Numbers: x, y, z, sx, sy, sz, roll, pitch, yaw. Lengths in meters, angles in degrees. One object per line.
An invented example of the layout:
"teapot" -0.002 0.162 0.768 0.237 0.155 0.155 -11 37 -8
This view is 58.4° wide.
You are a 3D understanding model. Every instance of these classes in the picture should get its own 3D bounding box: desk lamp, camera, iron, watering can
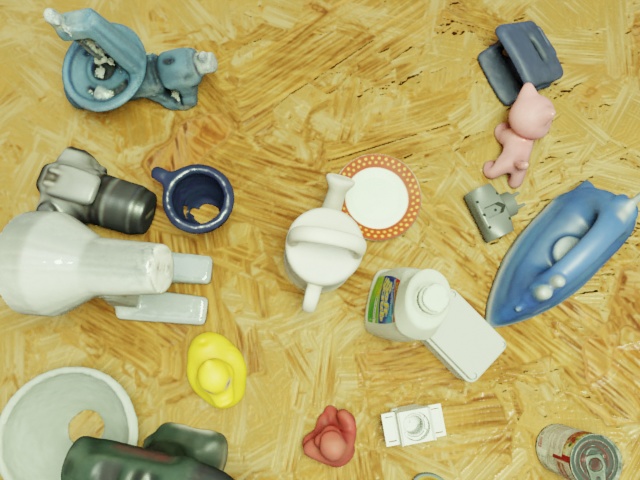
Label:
"desk lamp" -0.244 0.039 0.690 0.203 0.213 0.118 4 79 -4
"camera" -0.298 -0.040 0.757 0.137 0.100 0.143 16 79 -2
"iron" 0.336 0.026 0.781 0.118 0.141 0.258 44 79 4
"watering can" 0.004 0.002 0.729 0.101 0.194 0.173 -8 81 -6

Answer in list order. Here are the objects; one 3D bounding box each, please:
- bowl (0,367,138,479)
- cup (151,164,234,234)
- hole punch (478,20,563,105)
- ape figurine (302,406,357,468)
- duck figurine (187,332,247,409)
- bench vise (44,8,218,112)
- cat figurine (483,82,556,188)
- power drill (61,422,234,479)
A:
"bowl" -0.306 0.243 0.719 0.167 0.074 0.167 1 80 -5
"cup" -0.171 -0.053 0.774 0.118 0.095 0.092 31 79 1
"hole punch" 0.307 -0.276 0.858 0.101 0.091 0.108 -26 83 -9
"ape figurine" 0.016 0.259 0.736 0.078 0.092 0.076 -18 82 -8
"duck figurine" -0.137 0.170 0.742 0.077 0.086 0.104 -22 82 -8
"bench vise" -0.247 -0.244 0.737 0.207 0.219 0.121 -24 82 -8
"cat figurine" 0.294 -0.152 0.821 0.067 0.117 0.128 16 79 -2
"power drill" -0.162 0.269 0.659 0.229 0.208 0.076 12 79 -3
